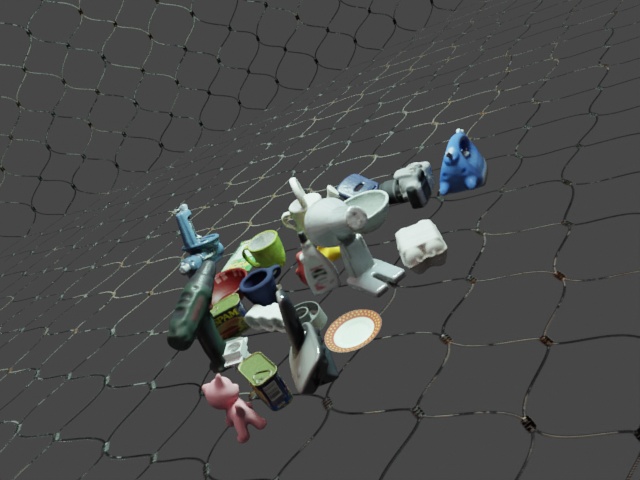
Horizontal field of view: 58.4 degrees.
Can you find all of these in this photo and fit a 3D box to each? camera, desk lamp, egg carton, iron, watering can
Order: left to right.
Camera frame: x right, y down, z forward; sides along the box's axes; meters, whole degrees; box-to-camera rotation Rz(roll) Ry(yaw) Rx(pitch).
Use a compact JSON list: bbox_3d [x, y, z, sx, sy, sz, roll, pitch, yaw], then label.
[{"bbox_3d":[-0.030,-0.097,1.637,0.173,0.194,0.100,-33,28,-13],"label":"watering can"},{"bbox_3d":[0.076,0.004,1.341,0.118,0.214,0.202,-38,29,-21],"label":"desk lamp"},{"bbox_3d":[0.238,-0.158,1.611,0.136,0.101,0.143,-9,32,31],"label":"camera"},{"bbox_3d":[0.236,0.014,1.342,0.107,0.069,0.150,-23,27,7],"label":"egg carton"},{"bbox_3d":[0.384,-0.230,1.563,0.118,0.142,0.258,-11,31,29],"label":"iron"}]

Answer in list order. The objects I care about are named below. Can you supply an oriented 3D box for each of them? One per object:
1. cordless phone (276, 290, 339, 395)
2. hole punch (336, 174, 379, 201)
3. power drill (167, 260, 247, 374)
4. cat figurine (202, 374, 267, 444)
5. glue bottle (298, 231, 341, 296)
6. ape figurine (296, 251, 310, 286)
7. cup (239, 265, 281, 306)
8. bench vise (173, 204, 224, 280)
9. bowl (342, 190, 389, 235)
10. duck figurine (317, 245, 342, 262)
[{"bbox_3d":[-0.045,0.199,1.132,0.094,0.185,0.147,-28,27,-3],"label":"cordless phone"},{"bbox_3d":[0.118,-0.142,1.699,0.100,0.091,0.109,4,40,45],"label":"hole punch"},{"bbox_3d":[-0.255,0.189,1.312,0.075,0.209,0.230,-13,30,25],"label":"power drill"},{"bbox_3d":[-0.175,0.316,1.116,0.067,0.118,0.127,-38,29,-21],"label":"cat figurine"},{"bbox_3d":[-0.014,0.051,1.381,0.078,0.173,0.037,-25,27,4],"label":"glue bottle"},{"bbox_3d":[-0.030,0.067,1.458,0.077,0.092,0.076,-16,29,20],"label":"ape figurine"},{"bbox_3d":[-0.134,0.125,1.443,0.118,0.095,0.091,-38,29,-21],"label":"cup"},{"bbox_3d":[-0.372,0.010,1.721,0.121,0.220,0.207,-23,27,7],"label":"bench vise"},{"bbox_3d":[0.122,-0.064,1.575,0.167,0.075,0.167,-21,27,12],"label":"bowl"},{"bbox_3d":[0.014,0.005,1.535,0.077,0.086,0.104,-30,27,-7],"label":"duck figurine"}]
